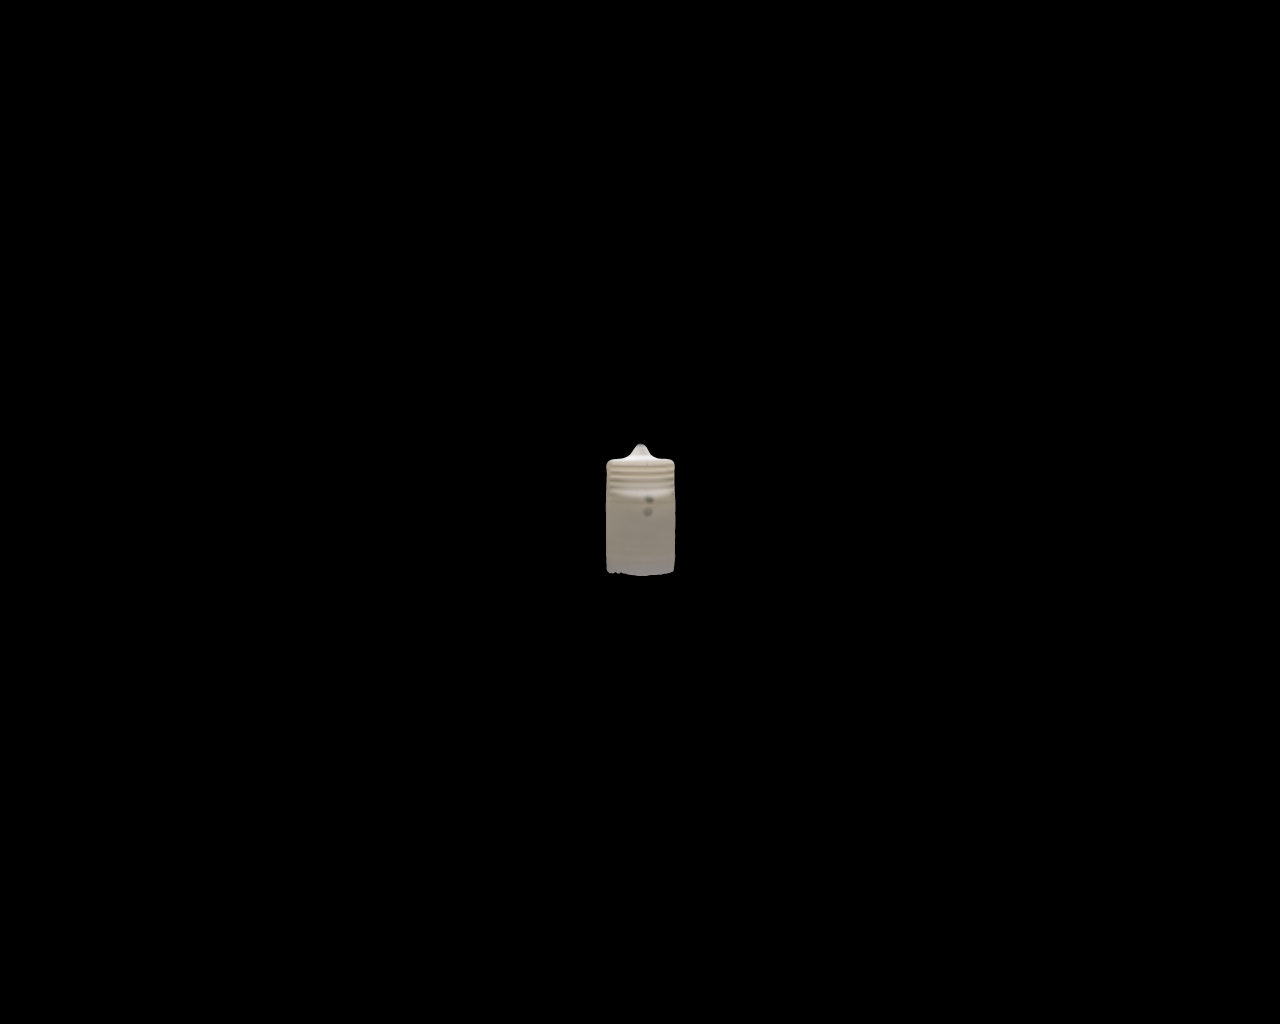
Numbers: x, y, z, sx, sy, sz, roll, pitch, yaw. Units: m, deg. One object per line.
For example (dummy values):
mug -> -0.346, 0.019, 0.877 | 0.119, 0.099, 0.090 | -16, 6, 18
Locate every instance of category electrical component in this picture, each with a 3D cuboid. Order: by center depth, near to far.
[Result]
electrical component -> 0.001, -0.003, 0.650 | 0.043, 0.081, 0.043 | 0, 5, 0
